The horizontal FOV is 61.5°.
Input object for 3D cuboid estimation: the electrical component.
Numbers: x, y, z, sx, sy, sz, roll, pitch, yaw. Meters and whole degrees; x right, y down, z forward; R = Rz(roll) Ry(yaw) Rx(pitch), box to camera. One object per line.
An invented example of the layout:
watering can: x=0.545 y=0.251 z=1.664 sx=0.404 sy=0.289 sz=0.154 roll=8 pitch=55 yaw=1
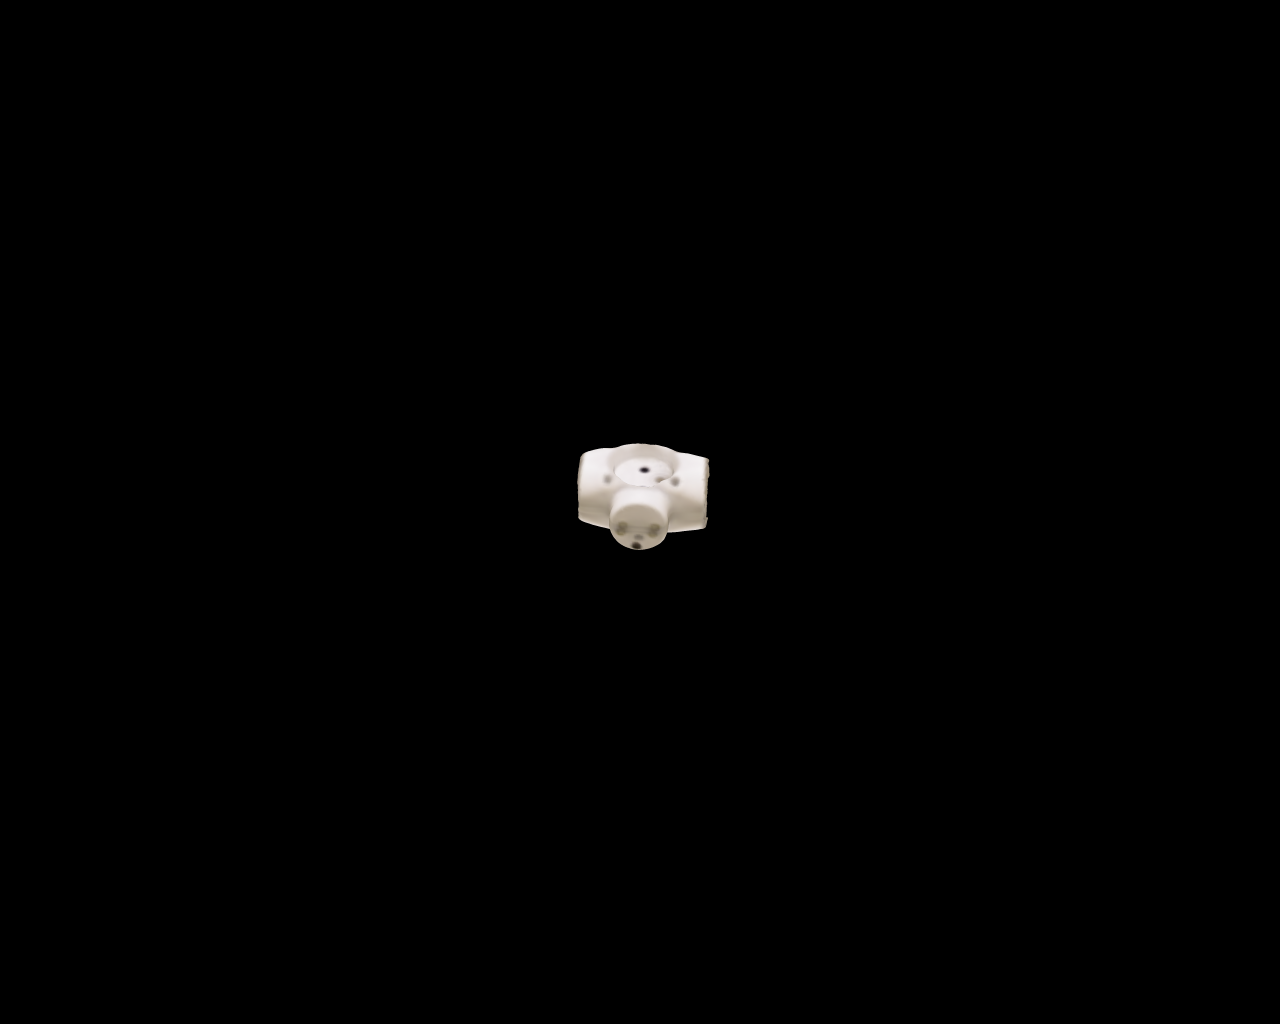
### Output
electrical component: x=0.001 y=-0.003 z=0.650 sx=0.077 sy=0.044 sz=0.079 roll=4 pitch=40 yaw=5
